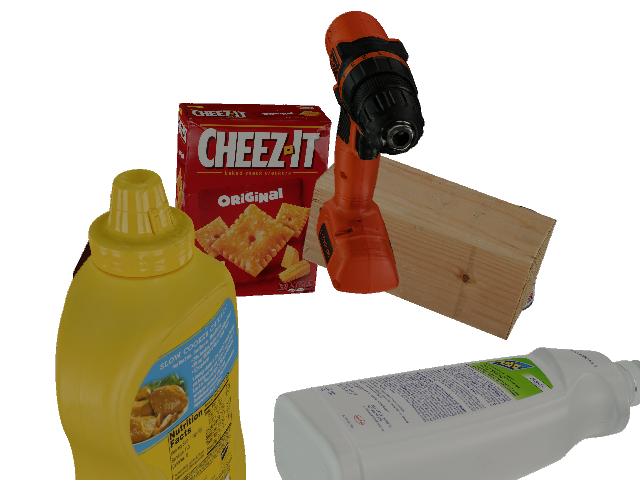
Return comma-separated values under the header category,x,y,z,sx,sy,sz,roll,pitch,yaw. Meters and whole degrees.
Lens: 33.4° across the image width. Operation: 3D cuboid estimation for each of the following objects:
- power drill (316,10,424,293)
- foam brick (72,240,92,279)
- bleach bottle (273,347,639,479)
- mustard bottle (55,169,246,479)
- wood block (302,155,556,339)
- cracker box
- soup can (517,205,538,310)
category,x,y,z,sx,sy,sz,roll,pitch,yaw
power drill,0.036,-0.056,0.790,0.057,0.188,0.184,0,32,-7
foam brick,-0.139,0.027,0.750,0.053,0.051,0.078,5,30,-1
bleach bottle,0.103,0.113,0.659,0.250,0.068,0.103,-8,23,-22
mustard bottle,-0.070,0.060,0.450,0.058,0.192,0.096,15,32,25
wood block,0.098,-0.001,0.989,0.206,0.091,0.090,22,36,15
cracker box,-0.080,-0.043,1.209,0.164,0.214,0.072,-1,23,-17
soup can,0.209,0.021,1.185,0.068,0.102,0.068,0,32,0
